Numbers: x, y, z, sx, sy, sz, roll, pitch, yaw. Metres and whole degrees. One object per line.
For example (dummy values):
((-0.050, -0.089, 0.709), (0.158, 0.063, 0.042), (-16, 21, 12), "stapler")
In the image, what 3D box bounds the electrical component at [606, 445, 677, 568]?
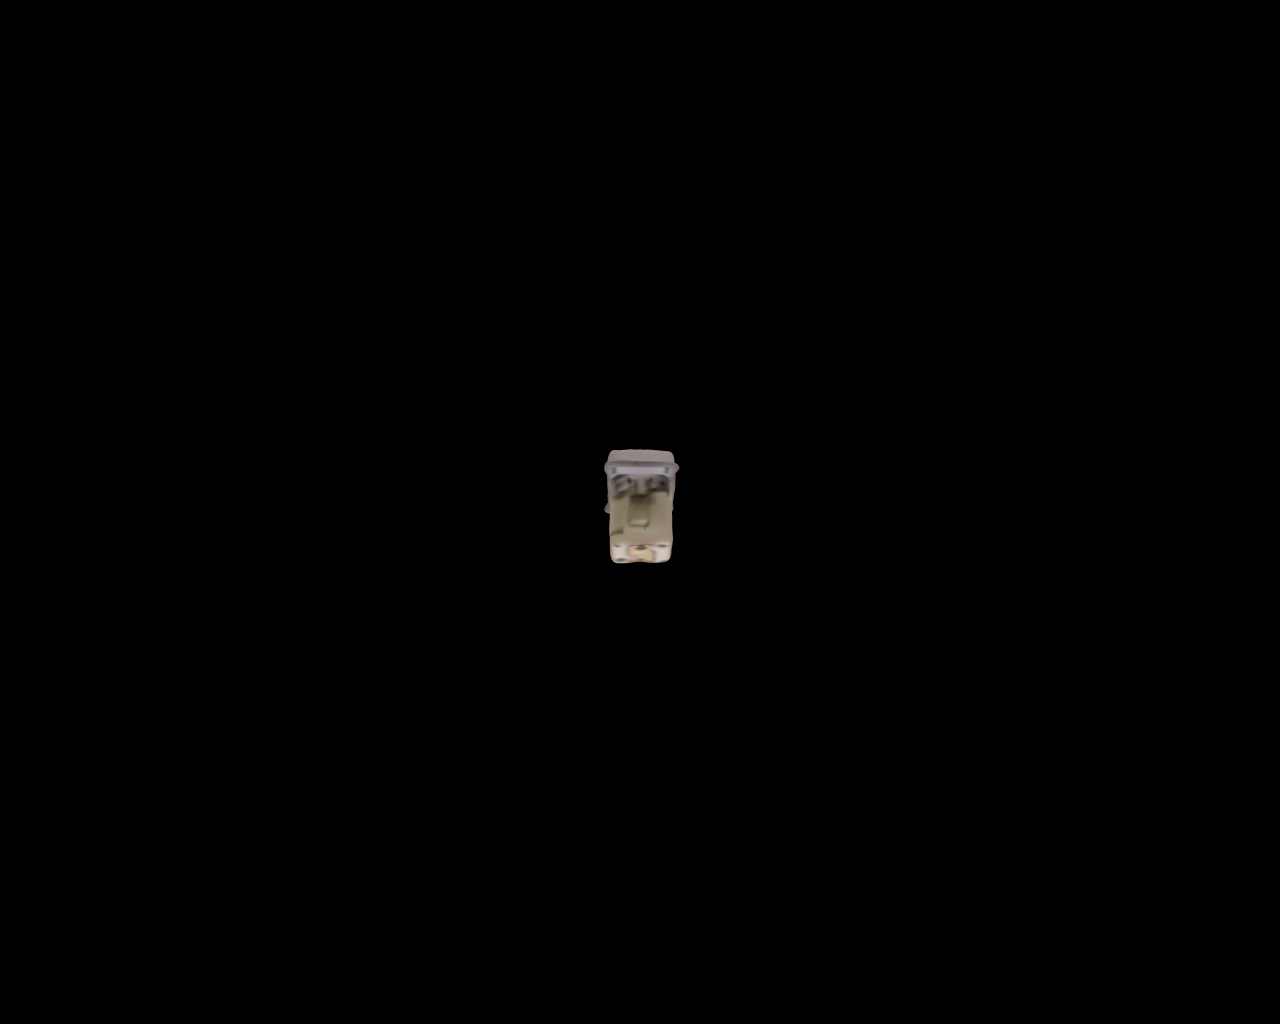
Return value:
((0.001, -0.003, 0.650), (0.042, 0.064, 0.081), (0, -21, 0), "electrical component")
